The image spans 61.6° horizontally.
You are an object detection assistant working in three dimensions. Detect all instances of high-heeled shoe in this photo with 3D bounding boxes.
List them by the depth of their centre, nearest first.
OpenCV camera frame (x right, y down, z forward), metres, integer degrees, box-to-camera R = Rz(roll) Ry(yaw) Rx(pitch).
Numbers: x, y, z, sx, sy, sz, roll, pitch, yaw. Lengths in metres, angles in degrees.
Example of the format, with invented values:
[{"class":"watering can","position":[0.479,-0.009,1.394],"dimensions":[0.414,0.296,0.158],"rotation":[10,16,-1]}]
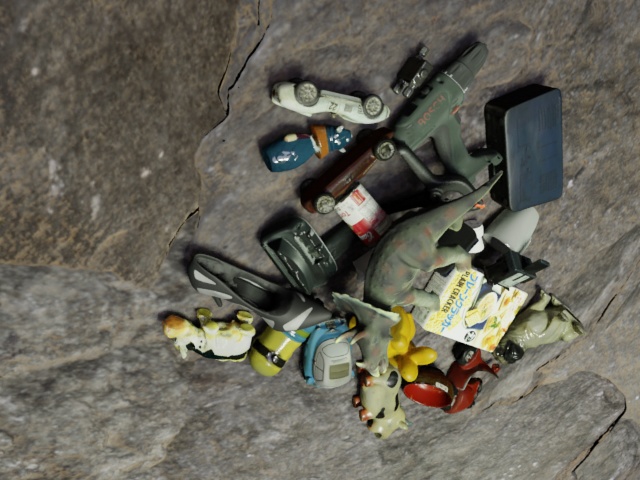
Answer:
[{"class":"high-heeled shoe","position":[-0.105,0.082,0.935],"dimensions":[0.249,0.086,0.145],"rotation":[3,137,10]}]

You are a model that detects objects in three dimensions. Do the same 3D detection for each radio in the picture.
[{"class":"radio","position":[0.403,-0.176,1.059],"dimensions":[0.131,0.073,0.229],"rotation":[-20,117,-11]}]

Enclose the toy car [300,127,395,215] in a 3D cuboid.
[{"class":"toy car","position":[0.050,-0.120,0.938],"dimensions":[0.202,0.089,0.053],"rotation":[-41,119,-1]}]

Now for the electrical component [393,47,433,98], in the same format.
[{"class":"electrical component","position":[0.163,-0.287,0.919],"dimensions":[0.021,0.063,0.094],"rotation":[32,98,-29]}]

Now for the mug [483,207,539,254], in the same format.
[{"class":"mug","position":[0.414,-0.021,1.129],"dimensions":[0.109,0.081,0.107],"rotation":[40,88,-27]}]

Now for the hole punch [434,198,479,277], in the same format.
[{"class":"hole punch","position":[0.242,0.003,1.066],"dimensions":[0.142,0.116,0.092],"rotation":[-50,156,9]}]

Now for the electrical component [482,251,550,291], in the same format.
[{"class":"electrical component","position":[0.400,0.056,1.089],"dimensions":[0.075,0.048,0.119],"rotation":[15,141,-29]}]

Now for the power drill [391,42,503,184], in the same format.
[{"class":"power drill","position":[0.254,-0.210,0.981],"dimensions":[0.232,0.086,0.207],"rotation":[-41,125,2]}]

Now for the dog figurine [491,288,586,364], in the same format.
[{"class":"dog figurine","position":[0.513,0.228,1.280],"dimensions":[0.172,0.121,0.190],"rotation":[30,114,-26]}]

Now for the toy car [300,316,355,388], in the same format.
[{"class":"toy car","position":[0.025,0.240,1.082],"dimensions":[0.109,0.103,0.161],"rotation":[-5,116,-20]}]

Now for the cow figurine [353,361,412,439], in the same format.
[{"class":"cow figurine","position":[0.142,0.357,1.194],"dimensions":[0.127,0.086,0.194],"rotation":[-4,114,-13]}]

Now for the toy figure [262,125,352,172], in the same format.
[{"class":"toy figure","position":[-0.020,-0.161,0.909],"dimensions":[0.154,0.064,0.058],"rotation":[-23,79,-15]}]

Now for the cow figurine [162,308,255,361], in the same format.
[{"class":"cow figurine","position":[-0.208,0.181,0.988],"dimensions":[0.167,0.068,0.098],"rotation":[6,116,-23]}]

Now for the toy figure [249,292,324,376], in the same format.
[{"class":"toy figure","position":[-0.067,0.177,1.024],"dimensions":[0.082,0.089,0.180],"rotation":[43,99,7]}]

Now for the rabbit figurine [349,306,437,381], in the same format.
[{"class":"rabbit figurine","position":[0.164,0.209,1.110],"dimensions":[0.122,0.163,0.173],"rotation":[-41,139,-14]}]

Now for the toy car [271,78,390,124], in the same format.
[{"class":"toy car","position":[0.020,-0.226,0.886],"dimensions":[0.202,0.074,0.056],"rotation":[5,107,-23]}]

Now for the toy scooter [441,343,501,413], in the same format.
[{"class":"toy scooter","position":[0.356,0.329,1.267],"dimensions":[0.135,0.075,0.183],"rotation":[14,103,-25]}]

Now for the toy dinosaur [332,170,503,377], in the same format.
[{"class":"toy dinosaur","position":[0.149,0.035,0.935],"dimensions":[0.192,0.131,0.404],"rotation":[9,113,-38]}]

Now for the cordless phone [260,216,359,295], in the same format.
[{"class":"cordless phone","position":[-0.003,-0.004,0.986],"dimensions":[0.184,0.089,0.146],"rotation":[-41,116,-15]}]
